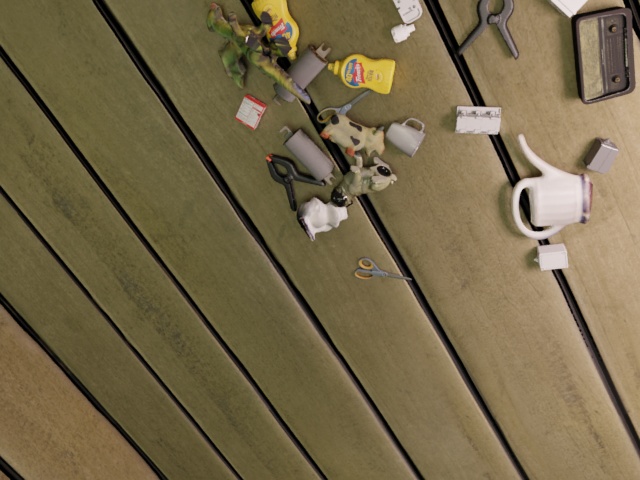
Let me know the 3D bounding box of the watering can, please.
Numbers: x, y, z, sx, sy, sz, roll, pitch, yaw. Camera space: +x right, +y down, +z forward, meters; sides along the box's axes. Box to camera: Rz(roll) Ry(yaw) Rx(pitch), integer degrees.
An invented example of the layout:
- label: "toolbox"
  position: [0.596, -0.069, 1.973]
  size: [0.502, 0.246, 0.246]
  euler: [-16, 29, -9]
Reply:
- label: "watering can"
  position: [0.681, -0.154, 1.515]
  size: [0.224, 0.341, 0.106]
  euler: [-4, 27, 15]

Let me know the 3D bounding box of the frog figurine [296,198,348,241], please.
- label: "frog figurine"
  position: [0.005, -0.088, 1.739]
  size: [0.160, 0.135, 0.124]
  euler: [-34, 28, -10]

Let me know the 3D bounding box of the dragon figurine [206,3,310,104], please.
- label: "dragon figurine"
  position: [-0.203, -0.533, 1.527]
  size: [0.124, 0.408, 0.240]
  euler: [-38, 9, -30]
